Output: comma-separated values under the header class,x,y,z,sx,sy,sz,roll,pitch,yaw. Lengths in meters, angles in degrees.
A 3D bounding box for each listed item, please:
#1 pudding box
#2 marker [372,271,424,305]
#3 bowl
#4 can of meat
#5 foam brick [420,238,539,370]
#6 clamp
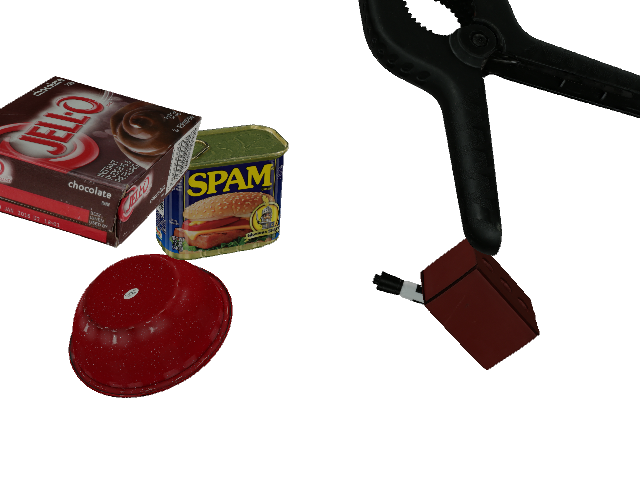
class,x,y,z,sx,sy,sz,roll,pitch,yaw
pudding box,-0.123,-0.044,0.552,0.090,0.039,0.113,17,25,6
marker,0.109,0.056,1.030,0.121,0.020,0.020,19,1,3
bowl,-0.166,0.065,0.984,0.162,0.162,0.055,0,-43,19
can of meat,-0.079,-0.037,0.829,0.102,0.084,0.057,-9,31,-24
foam brick,0.119,0.047,0.801,0.051,0.078,0.053,-38,20,19
clamp,0.085,-0.100,0.625,0.164,0.210,0.036,-43,-10,-25
